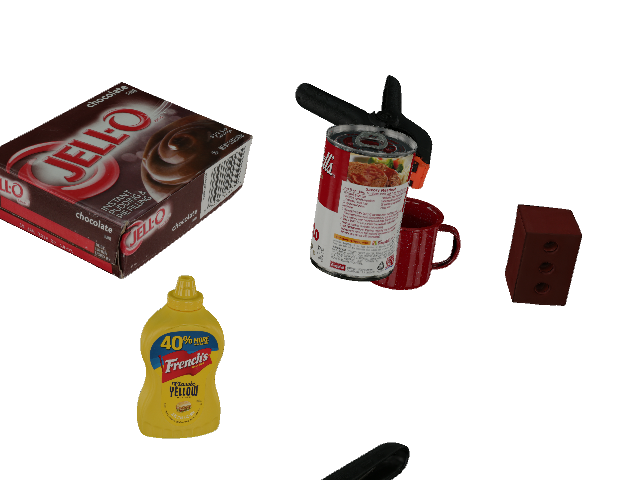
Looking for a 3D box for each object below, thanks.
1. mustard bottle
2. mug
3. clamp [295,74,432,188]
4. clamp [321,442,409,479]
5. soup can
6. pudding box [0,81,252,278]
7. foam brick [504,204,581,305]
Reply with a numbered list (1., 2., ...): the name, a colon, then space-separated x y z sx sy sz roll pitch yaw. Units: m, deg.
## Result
1. mustard bottle: -0.160 0.132 1.234 0.096 0.192 0.058 0 18 -16
2. mug: 0.102 0.005 1.225 0.117 0.081 0.093 3 25 -4
3. clamp: 0.049 -0.113 1.063 0.120 0.039 0.171 -8 40 -17
4. clamp: -0.028 0.187 0.671 0.210 0.036 0.164 -2 28 4
5. soup can: 0.031 -0.029 0.800 0.068 0.102 0.068 7 23 -3
6. pudding box: -0.103 -0.035 0.551 0.090 0.039 0.113 25 36 19
7. foam brick: 0.206 0.014 0.993 0.053 0.078 0.051 4 29 -1
